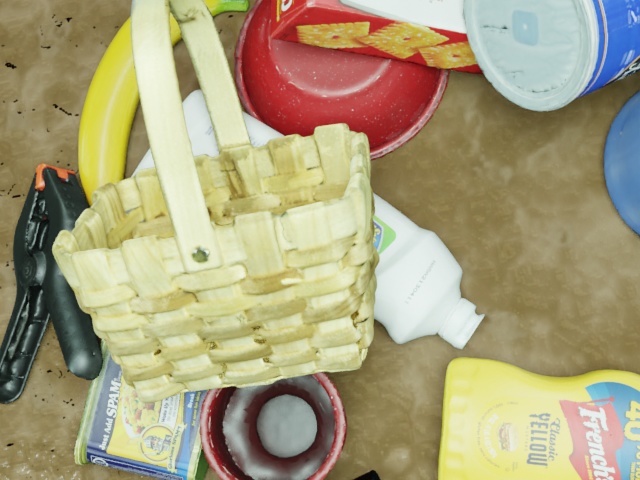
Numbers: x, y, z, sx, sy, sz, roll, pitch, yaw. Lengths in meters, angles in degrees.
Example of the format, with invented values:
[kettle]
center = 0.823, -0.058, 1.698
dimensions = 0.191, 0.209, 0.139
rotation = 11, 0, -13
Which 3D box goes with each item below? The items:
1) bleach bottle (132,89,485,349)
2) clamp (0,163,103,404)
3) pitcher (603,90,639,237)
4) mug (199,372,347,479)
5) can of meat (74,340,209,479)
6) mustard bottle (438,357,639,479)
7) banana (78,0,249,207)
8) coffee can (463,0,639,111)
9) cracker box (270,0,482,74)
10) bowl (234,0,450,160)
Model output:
[bleach bottle]
center = -0.005, 0.001, 0.736
dimensions = 0.251, 0.068, 0.102
rotation = 33, 88, 9
[clamp]
center = -0.197, 0.033, 0.756
dimensions = 0.120, 0.039, 0.171
rotation = -25, 58, 32
[pitcher]
center = 0.256, -0.052, 0.619
dimensions = 0.145, 0.243, 0.149
rotation = -32, 84, -1
[mug]
center = -0.028, 0.134, 0.704
dimensions = 0.093, 0.081, 0.117
rotation = 13, 82, 9
[can of meat]
center = -0.111, 0.113, 0.732
dimensions = 0.084, 0.057, 0.102
rotation = 11, 81, 8
[mustard bottle]
center = 0.174, 0.131, 0.690
dimensions = 0.192, 0.058, 0.096
rotation = 4, 82, 8
[banana]
center = -0.133, -0.116, 0.786
dimensions = 0.070, 0.037, 0.198
rotation = 31, 85, 12
[coffee can]
center = 0.174, -0.149, 0.651
dimensions = 0.140, 0.103, 0.103
rotation = -24, 76, -28
[cracker box]
center = 0.075, -0.203, 0.711
dimensions = 0.213, 0.072, 0.164
rotation = 5, 80, -25
[bowl]
center = 0.012, -0.138, 0.762
dimensions = 0.162, 0.055, 0.162
rotation = -1, 80, 8
